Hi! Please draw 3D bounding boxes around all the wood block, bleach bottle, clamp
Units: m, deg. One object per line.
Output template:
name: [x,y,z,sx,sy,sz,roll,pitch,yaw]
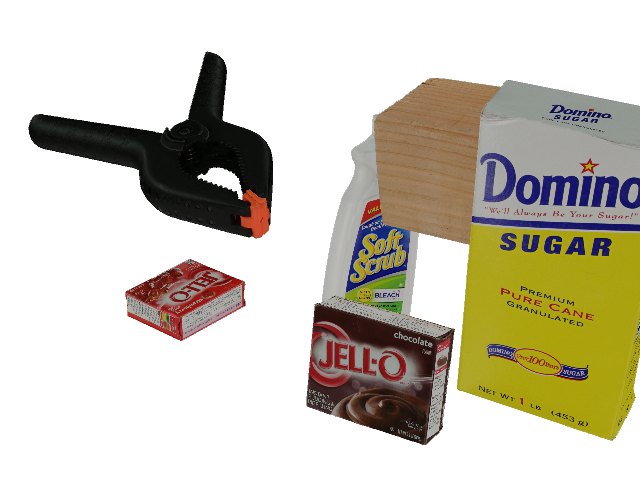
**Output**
wood block: [0.150,-0.048,0.756,0.206,0.090,0.090,14,36,33]
bleach bottle: [0.052,-0.007,1.123,0.102,0.251,0.068,0,18,-12]
clamp: [-0.091,-0.071,0.770,0.164,0.036,0.210,-32,47,-28]

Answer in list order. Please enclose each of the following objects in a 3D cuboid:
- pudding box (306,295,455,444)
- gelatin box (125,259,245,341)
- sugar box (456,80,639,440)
pudding box: [0.046,0.101,0.850,0.114,0.090,0.039,13,18,27]
gelatin box: [-0.126,0.054,1.002,0.073,0.030,0.089,20,33,34]
sugar box: [0.124,0.013,0.547,0.093,0.176,0.048,15,38,24]
